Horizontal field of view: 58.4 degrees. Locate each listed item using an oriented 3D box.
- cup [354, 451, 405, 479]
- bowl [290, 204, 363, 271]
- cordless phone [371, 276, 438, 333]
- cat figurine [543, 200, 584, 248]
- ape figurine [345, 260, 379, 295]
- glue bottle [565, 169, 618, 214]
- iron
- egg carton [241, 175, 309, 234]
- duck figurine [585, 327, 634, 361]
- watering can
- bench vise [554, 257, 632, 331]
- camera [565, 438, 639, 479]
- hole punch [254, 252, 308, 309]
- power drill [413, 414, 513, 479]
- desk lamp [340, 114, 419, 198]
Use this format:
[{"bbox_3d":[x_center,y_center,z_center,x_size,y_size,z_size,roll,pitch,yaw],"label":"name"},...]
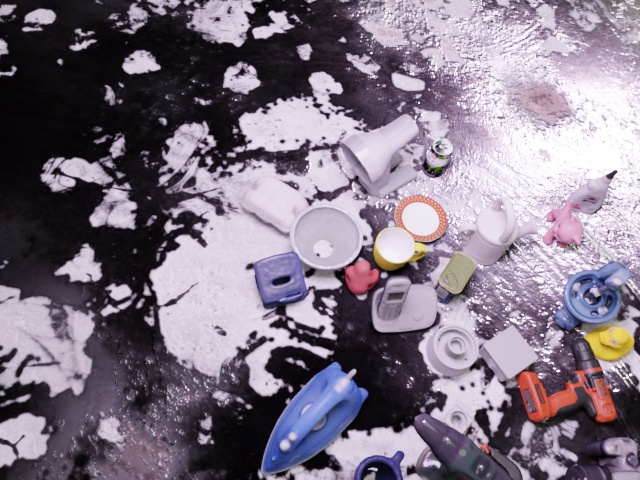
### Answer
[{"bbox_3d":[0.113,0.453,1.095,0.091,0.095,0.118,41,67,14],"label":"cup"},{"bbox_3d":[0.012,0.005,1.317,0.167,0.075,0.167,3,63,-5],"label":"bowl"},{"bbox_3d":[0.187,0.126,1.215,0.147,0.185,0.094,-6,64,-9],"label":"cordless phone"},{"bbox_3d":[0.594,-0.037,1.379,0.067,0.118,0.128,16,63,2],"label":"cat figurine"},{"bbox_3d":[0.093,0.076,1.281,0.077,0.092,0.076,26,64,7],"label":"ape figurine"},{"bbox_3d":[0.674,-0.123,1.399,0.078,0.173,0.037,9,63,-2],"label":"glue bottle"},{"bbox_3d":[-0.017,0.348,1.106,0.118,0.141,0.259,41,67,14],"label":"iron"},{"bbox_3d":[-0.104,-0.084,1.351,0.150,0.069,0.107,30,64,9],"label":"egg carton"},{"bbox_3d":[0.656,0.222,1.275,0.104,0.086,0.077,1,64,-6],"label":"duck figurine"},{"bbox_3d":[0.408,-0.028,1.311,0.173,0.194,0.101,-19,67,-15],"label":"watering can"},{"bbox_3d":[0.620,0.090,1.262,0.121,0.220,0.208,30,64,9],"label":"bench vise"},{"bbox_3d":[0.565,0.466,1.136,0.137,0.101,0.143,4,63,-4],"label":"camera"},{"bbox_3d":[-0.085,0.089,1.255,0.109,0.091,0.101,-15,66,-13],"label":"hole punch"},{"bbox_3d":[0.250,0.417,1.064,0.229,0.208,0.076,34,65,11],"label":"power drill"},{"bbox_3d":[0.146,-0.196,1.354,0.203,0.213,0.117,-32,71,-19],"label":"desk lamp"}]
